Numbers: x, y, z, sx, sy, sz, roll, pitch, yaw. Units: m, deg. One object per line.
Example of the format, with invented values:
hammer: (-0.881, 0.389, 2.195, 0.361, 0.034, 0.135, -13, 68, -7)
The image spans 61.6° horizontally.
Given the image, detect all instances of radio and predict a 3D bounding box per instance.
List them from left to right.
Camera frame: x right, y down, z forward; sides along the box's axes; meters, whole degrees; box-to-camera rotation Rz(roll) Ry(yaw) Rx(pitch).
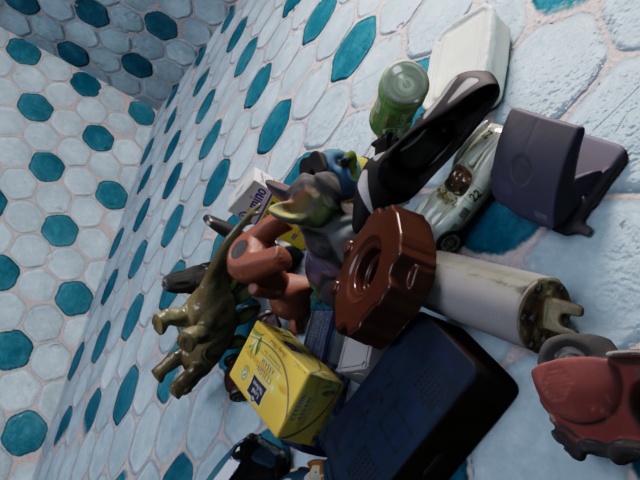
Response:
radio: (0.102, 0.204, 0.617, 0.229, 0.073, 0.131, -55, 29, 13)

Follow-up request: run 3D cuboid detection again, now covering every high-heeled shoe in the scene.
high-heeled shoe: (0.133, -0.102, 0.685, 0.248, 0.086, 0.145, -59, 18, 1)

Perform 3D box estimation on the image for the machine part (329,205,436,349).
machine part: (0.074, 0.043, 0.667, 0.179, 0.056, 0.179, -55, 22, 35)

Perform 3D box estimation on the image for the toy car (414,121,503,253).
toy car: (0.184, -0.061, 0.708, 0.201, 0.056, 0.074, -55, 30, 15)

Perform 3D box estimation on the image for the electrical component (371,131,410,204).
electrical component: (0.117, -0.102, 0.836, 0.048, 0.074, 0.119, -30, 46, 45)

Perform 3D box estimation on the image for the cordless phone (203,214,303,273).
cordless phone: (-0.138, 0.007, 1.052, 0.088, 0.184, 0.147, -56, 29, 6)

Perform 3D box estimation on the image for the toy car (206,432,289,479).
toy car: (-0.123, 0.370, 0.824, 0.161, 0.109, 0.103, -60, 11, -11)

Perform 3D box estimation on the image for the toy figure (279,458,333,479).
toy figure: (-0.009, 0.329, 0.716, 0.154, 0.058, 0.064, -42, 74, 32)

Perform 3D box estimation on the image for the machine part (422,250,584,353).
machine part: (0.181, 0.062, 0.594, 0.243, 0.079, 0.079, 15, 81, 60)

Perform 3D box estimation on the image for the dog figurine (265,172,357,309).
dog figurine: (-0.002, -0.002, 0.801, 0.191, 0.219, 0.108, -47, 29, 26)

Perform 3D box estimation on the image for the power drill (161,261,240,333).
power drill: (-0.241, 0.123, 1.119, 0.086, 0.232, 0.207, 45, 130, 31)

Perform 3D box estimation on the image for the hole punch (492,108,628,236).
hole punch: (0.247, -0.078, 0.591, 0.115, 0.092, 0.142, -62, 32, 12)

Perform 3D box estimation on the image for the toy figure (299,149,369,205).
toy figure: (0.042, -0.102, 0.856, 0.082, 0.180, 0.089, 6, 84, 40)

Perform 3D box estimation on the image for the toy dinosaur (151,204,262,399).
toy dinosaur: (-0.205, 0.140, 1.000, 0.105, 0.198, 0.470, 38, 128, 20)

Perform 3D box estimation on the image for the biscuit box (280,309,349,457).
biscuit box: (0.002, 0.206, 0.789, 0.063, 0.059, 0.202, -10, 59, 53)

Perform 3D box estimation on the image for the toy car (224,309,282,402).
toy car: (-0.119, 0.213, 0.989, 0.202, 0.053, 0.089, -53, 35, 27)

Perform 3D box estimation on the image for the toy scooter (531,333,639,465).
toy scooter: (0.254, 0.138, 0.419, 0.184, 0.075, 0.135, -19, 53, 47)

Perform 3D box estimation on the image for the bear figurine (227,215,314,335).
bear figurine: (-0.058, 0.063, 0.894, 0.132, 0.195, 0.120, -27, 39, 25)

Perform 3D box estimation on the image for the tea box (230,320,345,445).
tea box: (-0.051, 0.193, 0.748, 0.170, 0.068, 0.098, 26, 89, 55)
